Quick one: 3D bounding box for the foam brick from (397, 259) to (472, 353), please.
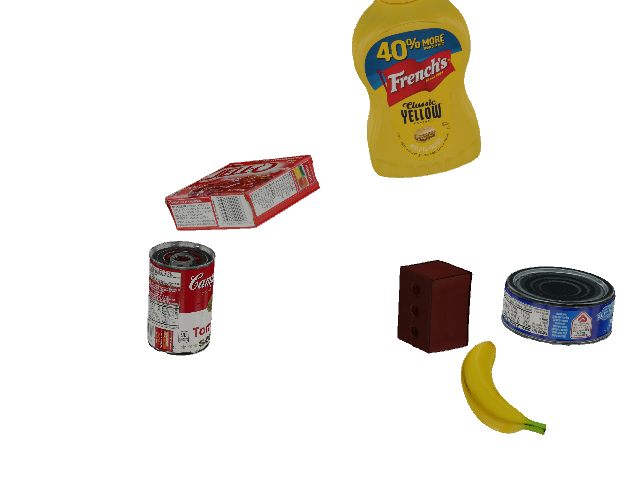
[{"bbox_3d":[0.111,0.064,1.046,0.051,0.078,0.053,-10,19,-33],"label":"foam brick"}]

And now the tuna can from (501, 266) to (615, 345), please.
[{"bbox_3d":[0.186,0.049,0.835,0.086,0.034,0.086,1,19,-1],"label":"tuna can"}]

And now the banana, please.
[{"bbox_3d":[0.202,0.176,1.272,0.069,0.037,0.198,9,24,-15],"label":"banana"}]

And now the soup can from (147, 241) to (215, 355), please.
[{"bbox_3d":[-0.146,0.060,1.114,0.068,0.102,0.068,5,22,-2],"label":"soup can"}]

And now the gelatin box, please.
[{"bbox_3d":[-0.057,-0.035,0.778,0.089,0.030,0.073,-1,23,43],"label":"gelatin box"}]

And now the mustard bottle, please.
[{"bbox_3d":[0.076,-0.146,0.878,0.096,0.191,0.058,-9,35,4],"label":"mustard bottle"}]
